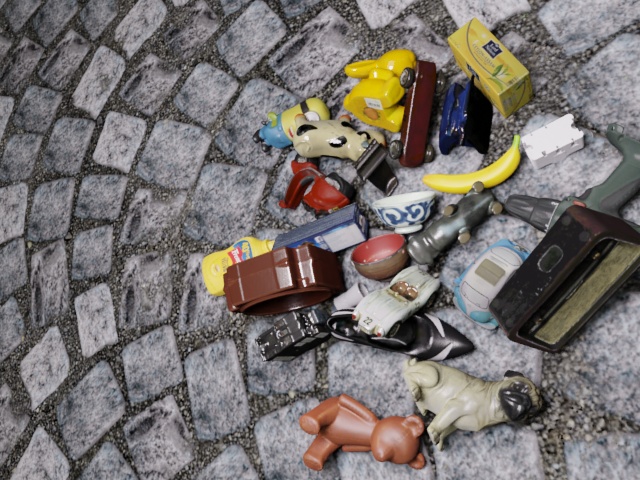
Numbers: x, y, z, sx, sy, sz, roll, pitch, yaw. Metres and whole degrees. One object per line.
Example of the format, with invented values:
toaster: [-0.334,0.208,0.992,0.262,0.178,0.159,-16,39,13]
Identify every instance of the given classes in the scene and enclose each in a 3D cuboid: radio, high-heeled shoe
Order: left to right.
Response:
high-heeled shoe: [0.135,0.162,0.952,0.249,0.145,0.086,1,78,30]
radio: [0.374,0.063,0.820,0.229,0.131,0.073,-60,31,24]

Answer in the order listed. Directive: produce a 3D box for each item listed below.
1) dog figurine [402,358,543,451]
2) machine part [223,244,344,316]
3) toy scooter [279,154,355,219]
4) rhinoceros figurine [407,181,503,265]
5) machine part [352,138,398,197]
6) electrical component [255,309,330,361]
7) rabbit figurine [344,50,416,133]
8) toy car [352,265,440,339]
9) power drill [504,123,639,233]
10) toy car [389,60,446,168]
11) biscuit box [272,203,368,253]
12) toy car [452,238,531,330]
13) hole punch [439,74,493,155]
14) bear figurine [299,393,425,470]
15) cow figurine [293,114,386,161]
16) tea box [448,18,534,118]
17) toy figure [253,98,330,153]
dog figurine: [0.252,0.246,0.908,0.191,0.121,0.172,-27,67,3]
machine part: [-0.069,0.085,1.048,0.201,0.201,0.087,-19,71,21]
toy scooter: [-0.019,-0.101,1.148,0.184,0.075,0.135,42,96,33]
rhinoceros figurine: [0.240,-0.029,0.975,0.190,0.112,0.073,-40,90,-2]
machine part: [0.113,-0.137,1.051,0.039,0.138,0.084,31,83,35]
electrical component: [-0.044,0.185,1.058,0.134,0.114,0.058,-34,67,16]
rabbit figurine: [0.135,-0.325,1.125,0.163,0.121,0.173,18,71,40]
toy car: [0.139,0.107,0.951,0.074,0.202,0.056,33,131,30]
power drill: [0.455,-0.086,0.892,0.232,0.086,0.207,35,90,29]
toy car: [0.186,-0.241,1.043,0.053,0.089,0.202,-144,58,-66]
biscuit box: [-0.002,-0.003,1.102,0.203,0.059,0.063,-21,32,24]
toy car: [0.298,0.070,0.918,0.109,0.103,0.161,41,99,29]
hole punch: [0.262,-0.226,1.017,0.092,0.115,0.142,7,79,37]
bear figurine: [0.079,0.352,0.945,0.196,0.132,0.120,13,116,34]
cow figurine: [0.041,-0.203,1.114,0.195,0.085,0.127,3,40,0]
tea box: [0.323,-0.325,1.018,0.068,0.098,0.170,-36,61,14]
toy figure: [-0.063,-0.260,1.213,0.180,0.082,0.089,-15,72,26]
